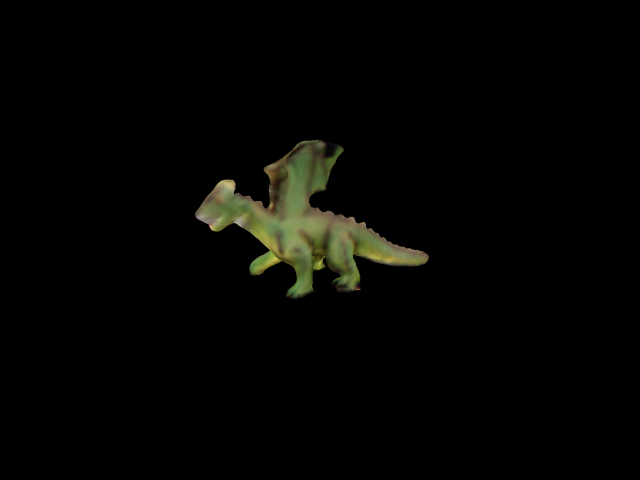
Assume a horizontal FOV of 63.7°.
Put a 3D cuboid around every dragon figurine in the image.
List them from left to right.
[{"bbox_3d":[0.003,-0.043,0.850,0.411,0.239,0.124,-8,21,-20],"label":"dragon figurine"}]
